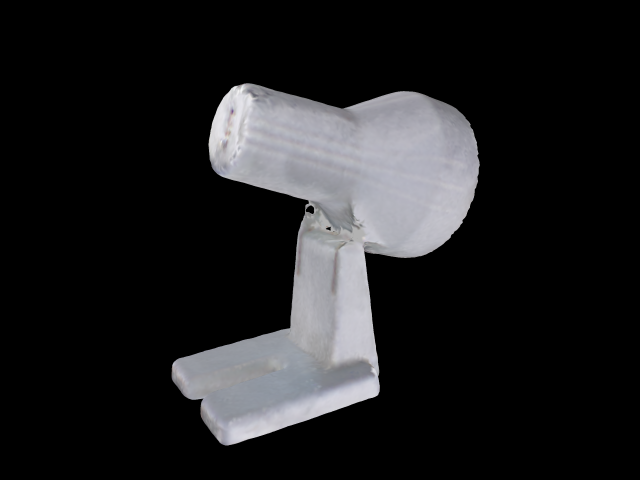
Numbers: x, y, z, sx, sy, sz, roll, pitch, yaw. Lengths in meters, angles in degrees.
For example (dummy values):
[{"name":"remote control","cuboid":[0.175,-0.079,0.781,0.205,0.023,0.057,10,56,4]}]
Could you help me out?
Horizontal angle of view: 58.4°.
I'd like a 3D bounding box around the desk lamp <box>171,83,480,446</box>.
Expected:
[{"name":"desk lamp","cuboid":[0.004,0.001,0.400,0.204,0.214,0.117,-10,18,-33]}]
